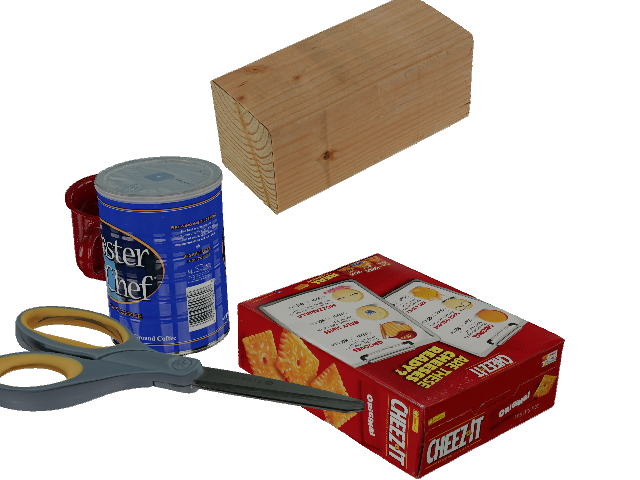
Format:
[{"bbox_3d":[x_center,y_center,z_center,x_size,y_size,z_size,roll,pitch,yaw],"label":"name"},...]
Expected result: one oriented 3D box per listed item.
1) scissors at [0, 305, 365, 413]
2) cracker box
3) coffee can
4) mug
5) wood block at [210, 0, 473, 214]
[{"bbox_3d":[-0.088,0.074,0.540,0.202,0.016,0.096,16,29,28],"label":"scissors"},{"bbox_3d":[0.060,0.093,0.866,0.163,0.072,0.214,-18,30,-37],"label":"cracker box"},{"bbox_3d":[-0.129,0.012,0.885,0.103,0.140,0.103,-1,22,0],"label":"coffee can"},{"bbox_3d":[-0.212,-0.006,1.076,0.093,0.081,0.117,9,33,8],"label":"mug"},{"bbox_3d":[0.022,-0.119,0.905,0.205,0.091,0.090,-28,49,-23],"label":"wood block"}]
